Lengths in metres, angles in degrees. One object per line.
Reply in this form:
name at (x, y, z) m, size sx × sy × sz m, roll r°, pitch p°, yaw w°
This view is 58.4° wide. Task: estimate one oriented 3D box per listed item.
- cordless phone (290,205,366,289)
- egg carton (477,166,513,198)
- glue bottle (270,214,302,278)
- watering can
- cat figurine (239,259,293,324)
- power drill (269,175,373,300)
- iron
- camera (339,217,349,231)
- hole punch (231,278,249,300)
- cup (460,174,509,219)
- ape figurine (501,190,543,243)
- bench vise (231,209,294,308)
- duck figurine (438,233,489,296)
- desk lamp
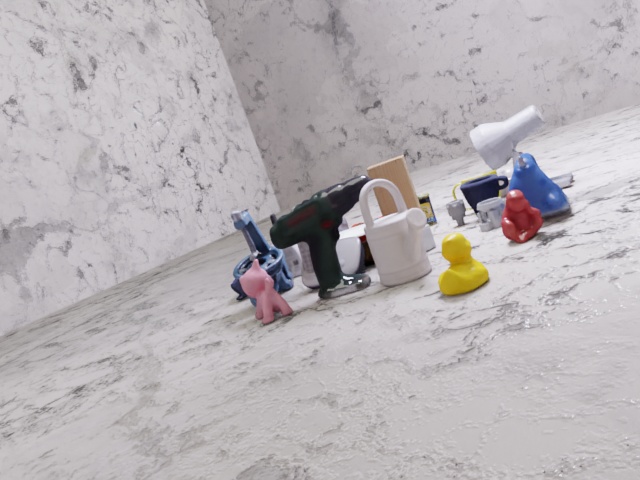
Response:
cordless phone at (0.011, 0.004, 1.232) m, size 0.147 × 0.185 × 0.094 m, roll -16°, pitch 9°, yaw 25°
egg carton at (0.487, -0.157, 1.609) m, size 0.107 × 0.069 × 0.150 m, roll -23°, pitch 8°, yaw -23°
glue bottle at (-0.092, 0.014, 1.470) m, size 0.078 × 0.173 × 0.037 m, roll -18°, pitch 8°, yaw 14°
watering can at (0.137, -0.022, 1.064) m, size 0.172 × 0.194 × 0.101 m, roll -13°, pitch 11°, yaw 42°
cat figurine at (-0.116, 0.098, 1.148) m, size 0.067 × 0.118 × 0.127 m, roll -23°, pitch 8°, yaw -20°
power drill at (0.025, 0.001, 1.131) m, size 0.229 × 0.208 × 0.076 m, roll -18°, pitch 8°, yaw 13°
iron at (0.444, -0.123, 1.201) m, size 0.118 × 0.141 × 0.259 m, roll -16°, pitch 9°, yaw 25°
camera at (-0.001, -0.022, 1.767) m, size 0.143 × 0.101 × 0.136 m, roll -24°, pitch 9°, yaw -31°
hole punch at (-0.177, 0.091, 1.448) m, size 0.101 × 0.091 × 0.108 m, roll -19°, pitch 8°, yaw 6°
cup at (0.396, -0.100, 1.342) m, size 0.117 × 0.095 × 0.092 m, roll -12°, pitch 11°, yaw 44°
ape figurine at (0.366, -0.047, 1.055) m, size 0.077 × 0.092 × 0.076 m, roll -19°, pitch 8°, yaw 7°
bench vise at (-0.146, 0.032, 1.303) m, size 0.121 × 0.220 × 0.207 m, roll -20°, pitch 8°, yaw -3°
duck figurine at (0.215, 0.033, 0.896) m, size 0.077 × 0.086 × 0.105 m, roll -14°, pitch 10°, yaw 37°
desk lamp at (0.504, -0.217, 1.443) m, size 0.202 × 0.213 × 0.118 m, roll -15°, pitch 9°, yaw 29°
